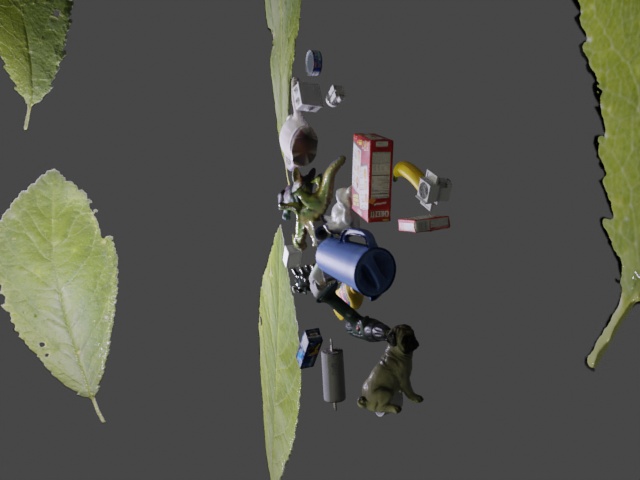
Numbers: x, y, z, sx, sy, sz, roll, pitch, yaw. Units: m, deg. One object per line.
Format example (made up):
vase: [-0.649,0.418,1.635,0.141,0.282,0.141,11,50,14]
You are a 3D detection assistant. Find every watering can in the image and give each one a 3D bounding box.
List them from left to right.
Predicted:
watering can: [-0.084,-0.411,1.899,0.228,0.104,0.341,-131,44,-57]

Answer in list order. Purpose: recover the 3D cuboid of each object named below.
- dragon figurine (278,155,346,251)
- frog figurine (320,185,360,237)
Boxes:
dragon figurine: [0.005,-0.088,1.742,0.404,0.123,0.244,-35,83,45]
frog figurine: [0.084,-0.091,1.526,0.157,0.122,0.139,-53,4,18]
